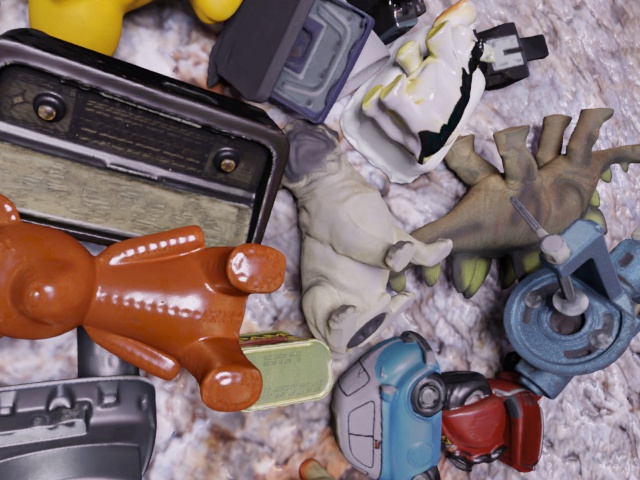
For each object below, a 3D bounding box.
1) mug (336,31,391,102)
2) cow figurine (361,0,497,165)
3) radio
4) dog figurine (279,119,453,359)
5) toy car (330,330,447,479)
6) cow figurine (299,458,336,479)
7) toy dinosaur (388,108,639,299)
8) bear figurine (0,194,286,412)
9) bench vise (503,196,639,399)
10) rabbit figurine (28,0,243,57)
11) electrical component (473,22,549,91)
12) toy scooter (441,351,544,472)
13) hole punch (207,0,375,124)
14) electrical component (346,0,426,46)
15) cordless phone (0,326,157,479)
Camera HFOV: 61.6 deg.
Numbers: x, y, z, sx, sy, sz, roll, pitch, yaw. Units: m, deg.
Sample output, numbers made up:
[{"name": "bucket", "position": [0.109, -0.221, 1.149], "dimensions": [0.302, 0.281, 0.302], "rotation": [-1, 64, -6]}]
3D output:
[{"name": "mug", "position": [-0.002, -0.195, 0.541], "dimensions": [0.109, 0.081, 0.107], "rotation": [-33, 92, 9]}, {"name": "cow figurine", "position": [0.122, -0.158, 0.529], "dimensions": [0.098, 0.068, 0.167], "rotation": [44, 70, -19]}, {"name": "radio", "position": [-0.145, -0.065, 0.421], "dimensions": [0.229, 0.073, 0.131], "rotation": [14, 111, -27]}, {"name": "dog figurine", "position": [0.002, -0.003, 0.517], "dimensions": [0.172, 0.191, 0.121], "rotation": [-53, 152, 13]}, {"name": "toy car", "position": [0.061, 0.171, 0.528], "dimensions": [0.103, 0.109, 0.161], "rotation": [2, 96, -5]}, {"name": "cow figurine", "position": [0.019, 0.308, 0.470], "dimensions": [0.085, 0.127, 0.194], "rotation": [-15, 90, -24]}, {"name": "toy dinosaur", "position": [0.219, -0.032, 0.620], "dimensions": [0.471, 0.105, 0.198], "rotation": [-17, 98, -17]}, {"name": "bear figurine", "position": [-0.141, 0.038, 0.366], "dimensions": [0.196, 0.132, 0.120], "rotation": [15, 88, -30]}, {"name": "bench vise", "position": [0.268, 0.047, 0.529], "dimensions": [0.223, 0.129, 0.240], "rotation": [-40, 135, 4]}, {"name": "rabbit figurine", "position": [-0.159, -0.203, 0.418], "dimensions": [0.173, 0.162, 0.122], "rotation": [-45, 79, 4]}, {"name": "electrical component", "position": [0.226, -0.229, 0.670], "dimensions": [0.119, 0.048, 0.074], "rotation": [-24, 97, -27]}, {"name": "toy scooter", "position": [0.196, 0.206, 0.602], "dimensions": [0.184, 0.075, 0.135], "rotation": [-6, 90, -32]}, {"name": "hole punch", "position": [-0.028, -0.177, 0.479], "dimensions": [0.092, 0.116, 0.142], "rotation": [6, 121, -42]}, {"name": "electrical component", "position": [0.054, -0.270, 0.549], "dimensions": [0.058, 0.115, 0.134], "rotation": [-24, 94, -25]}, {"name": "cordless phone", "position": [-0.202, 0.104, 0.414], "dimensions": [0.146, 0.089, 0.184], "rotation": [1, 73, -28]}]
